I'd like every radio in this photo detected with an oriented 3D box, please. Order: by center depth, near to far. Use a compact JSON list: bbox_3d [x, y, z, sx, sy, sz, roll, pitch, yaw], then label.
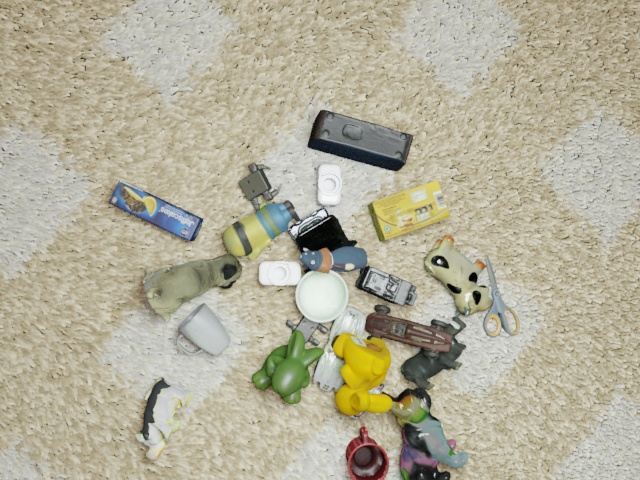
[{"bbox_3d":[0.092,-0.227,1.239,0.230,0.131,0.073,13,87,-4],"label":"radio"}]

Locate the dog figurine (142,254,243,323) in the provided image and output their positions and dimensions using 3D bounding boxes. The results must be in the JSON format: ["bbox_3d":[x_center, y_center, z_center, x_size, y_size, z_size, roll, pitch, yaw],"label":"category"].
[{"bbox_3d":[-0.271,0.084,1.171,0.191,0.172,0.121,-23,100,1],"label":"dog figurine"}]

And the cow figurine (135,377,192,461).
[{"bbox_3d":[-0.359,0.395,1.189,0.098,0.068,0.167,25,81,2],"label":"cow figurine"}]

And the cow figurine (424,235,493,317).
[{"bbox_3d":[0.327,0.096,1.264,0.195,0.085,0.127,41,78,-4],"label":"cow figurine"}]

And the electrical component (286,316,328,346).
[{"bbox_3d":[-0.031,0.204,1.255,0.094,0.021,0.063,34,84,-1],"label":"electrical component"}]

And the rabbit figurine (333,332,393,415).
[{"bbox_3d":[0.093,0.309,1.164,0.122,0.163,0.173,16,105,-31],"label":"rabbit figurine"}]

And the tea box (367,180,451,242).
[{"bbox_3d":[0.209,-0.068,1.271,0.170,0.068,0.098,-17,88,-5],"label":"tea box"}]

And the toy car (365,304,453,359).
[{"bbox_3d":[0.198,0.209,1.226,0.202,0.053,0.089,12,74,25],"label":"toy car"}]

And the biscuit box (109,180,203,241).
[{"bbox_3d":[-0.369,-0.064,1.221,0.203,0.063,0.059,25,87,-3],"label":"biscuit box"}]

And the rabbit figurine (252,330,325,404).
[{"bbox_3d":[-0.059,0.287,1.172,0.121,0.170,0.159,38,84,-3],"label":"rabbit figurine"}]

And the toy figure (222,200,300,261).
[{"bbox_3d":[-0.138,-0.030,1.224,0.180,0.082,0.089,-33,129,2],"label":"toy figure"}]

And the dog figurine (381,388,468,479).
[{"bbox_3d":[0.208,0.442,1.211,0.219,0.108,0.191,43,92,-4],"label":"dog figurine"}]

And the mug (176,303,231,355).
[{"bbox_3d":[-0.261,0.215,1.206,0.107,0.081,0.109,44,83,-10],"label":"mug"}]

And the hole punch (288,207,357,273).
[{"bbox_3d":[-0.003,-0.004,1.249,0.142,0.092,0.115,-32,119,-9],"label":"hole punch"}]

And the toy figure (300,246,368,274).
[{"bbox_3d":[0.029,0.045,1.197,0.154,0.064,0.057,-3,98,-16],"label":"toy figure"}]

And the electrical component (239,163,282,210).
[{"bbox_3d":[-0.141,-0.129,1.258,0.078,0.045,0.102,-34,87,22],"label":"electrical component"}]

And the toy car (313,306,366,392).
[{"bbox_3d":[0.045,0.251,1.241,0.073,0.056,0.201,22,84,-4],"label":"toy car"}]

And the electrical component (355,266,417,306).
[{"bbox_3d":[0.154,0.109,1.232,0.134,0.115,0.058,24,87,-2],"label":"electrical component"}]

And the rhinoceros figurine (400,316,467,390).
[{"bbox_3d":[0.273,0.263,1.259,0.190,0.073,0.112,-43,80,-5],"label":"rhinoceros figurine"}]
